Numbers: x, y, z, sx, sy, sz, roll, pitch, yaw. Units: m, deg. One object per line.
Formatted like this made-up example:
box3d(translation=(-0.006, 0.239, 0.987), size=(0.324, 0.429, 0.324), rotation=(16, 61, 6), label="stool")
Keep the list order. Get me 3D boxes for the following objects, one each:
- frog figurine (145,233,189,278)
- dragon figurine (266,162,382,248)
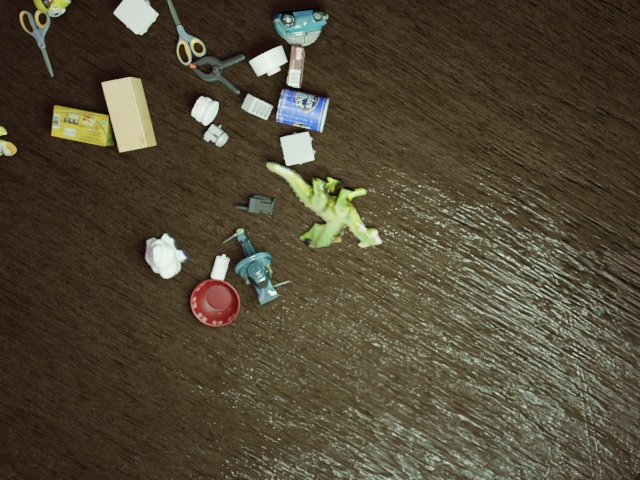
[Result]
box3d(translation=(-0.492, 0.057, 1.596), size=(0.122, 0.161, 0.136), rotation=(-19, 101, 7), label="frog figurine")
box3d(translation=(0.005, -0.080, 1.595), size=(0.410, 0.124, 0.239), rotation=(17, 109, -1), label="dragon figurine")
